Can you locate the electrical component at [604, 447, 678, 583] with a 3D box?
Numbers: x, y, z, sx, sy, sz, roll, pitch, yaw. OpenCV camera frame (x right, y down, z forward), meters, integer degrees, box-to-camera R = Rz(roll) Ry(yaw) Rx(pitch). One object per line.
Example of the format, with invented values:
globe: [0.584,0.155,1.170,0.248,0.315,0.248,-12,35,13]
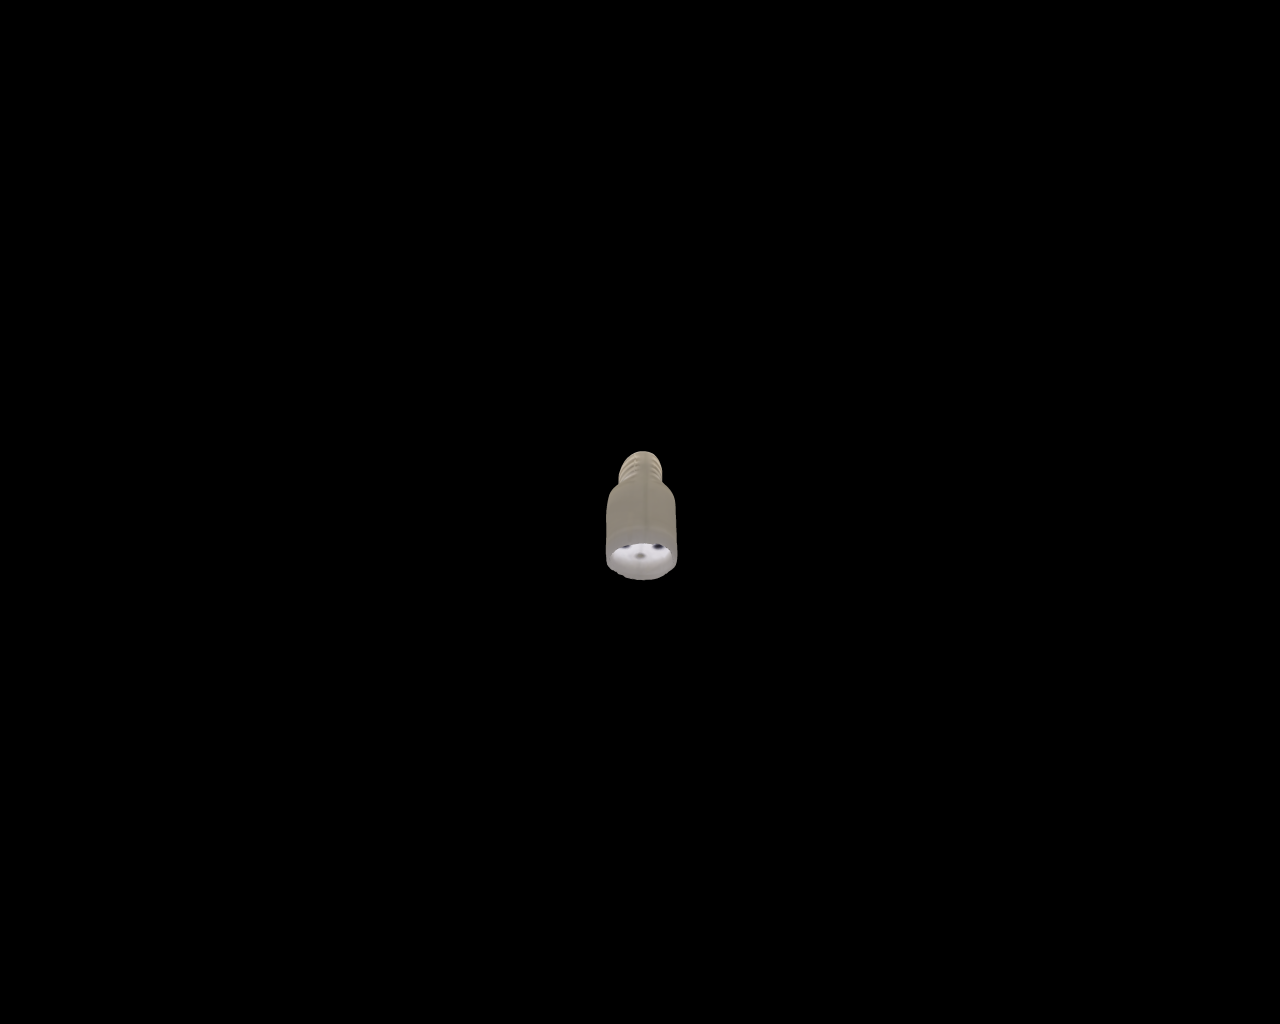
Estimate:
electrical component: [0.001,-0.003,0.650,0.043,0.081,0.043,0,-35,0]
